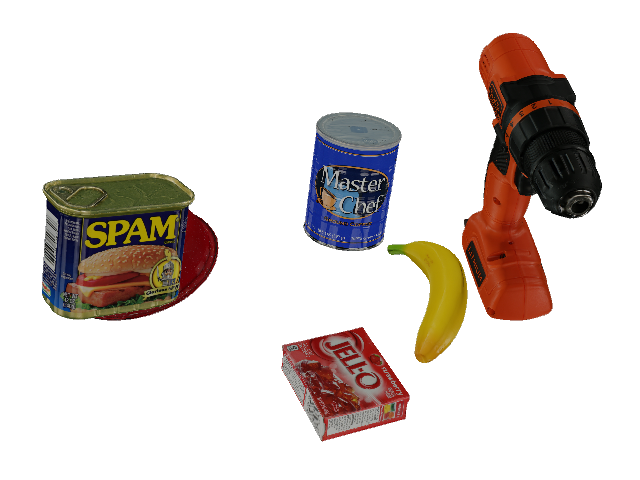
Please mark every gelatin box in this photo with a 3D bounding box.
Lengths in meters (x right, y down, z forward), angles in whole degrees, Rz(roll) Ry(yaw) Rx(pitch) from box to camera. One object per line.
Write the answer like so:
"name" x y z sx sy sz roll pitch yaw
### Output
"gelatin box" 0.018 0.111 0.844 0.073 0.030 0.089 -11 39 -20

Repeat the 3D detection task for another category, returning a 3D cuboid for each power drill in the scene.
"power drill" 0.151 -0.031 0.778 0.057 0.188 0.184 -2 42 -5

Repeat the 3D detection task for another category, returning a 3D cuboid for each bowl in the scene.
"bowl" -0.181 0.001 1.014 0.162 0.055 0.162 -6 41 5

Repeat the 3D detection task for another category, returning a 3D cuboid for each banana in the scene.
"banana" 0.116 0.052 1.076 0.070 0.037 0.198 -28 29 12

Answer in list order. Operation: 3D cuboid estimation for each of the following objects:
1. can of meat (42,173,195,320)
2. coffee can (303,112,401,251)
"can of meat" -0.144 0.003 0.753 0.101 0.084 0.058 -7 28 -35
"coffee can" 0.038 -0.072 1.303 0.102 0.140 0.103 6 28 -3
